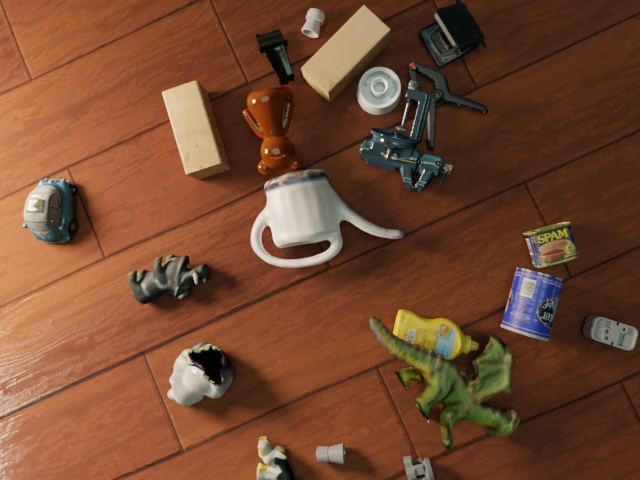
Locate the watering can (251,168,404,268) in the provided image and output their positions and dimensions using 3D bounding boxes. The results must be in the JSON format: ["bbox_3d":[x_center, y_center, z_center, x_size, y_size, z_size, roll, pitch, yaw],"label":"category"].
[{"bbox_3d":[0.004,-0.060,1.191,0.347,0.103,0.225,-12,85,3],"label":"watering can"}]

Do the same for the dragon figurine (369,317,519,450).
[{"bbox_3d":[0.303,0.291,1.130,0.243,0.123,0.407,-30,100,0],"label":"dragon figurine"}]

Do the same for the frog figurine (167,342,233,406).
[{"bbox_3d":[-0.279,0.322,1.198,0.137,0.125,0.156,28,125,-3],"label":"frog figurine"}]
